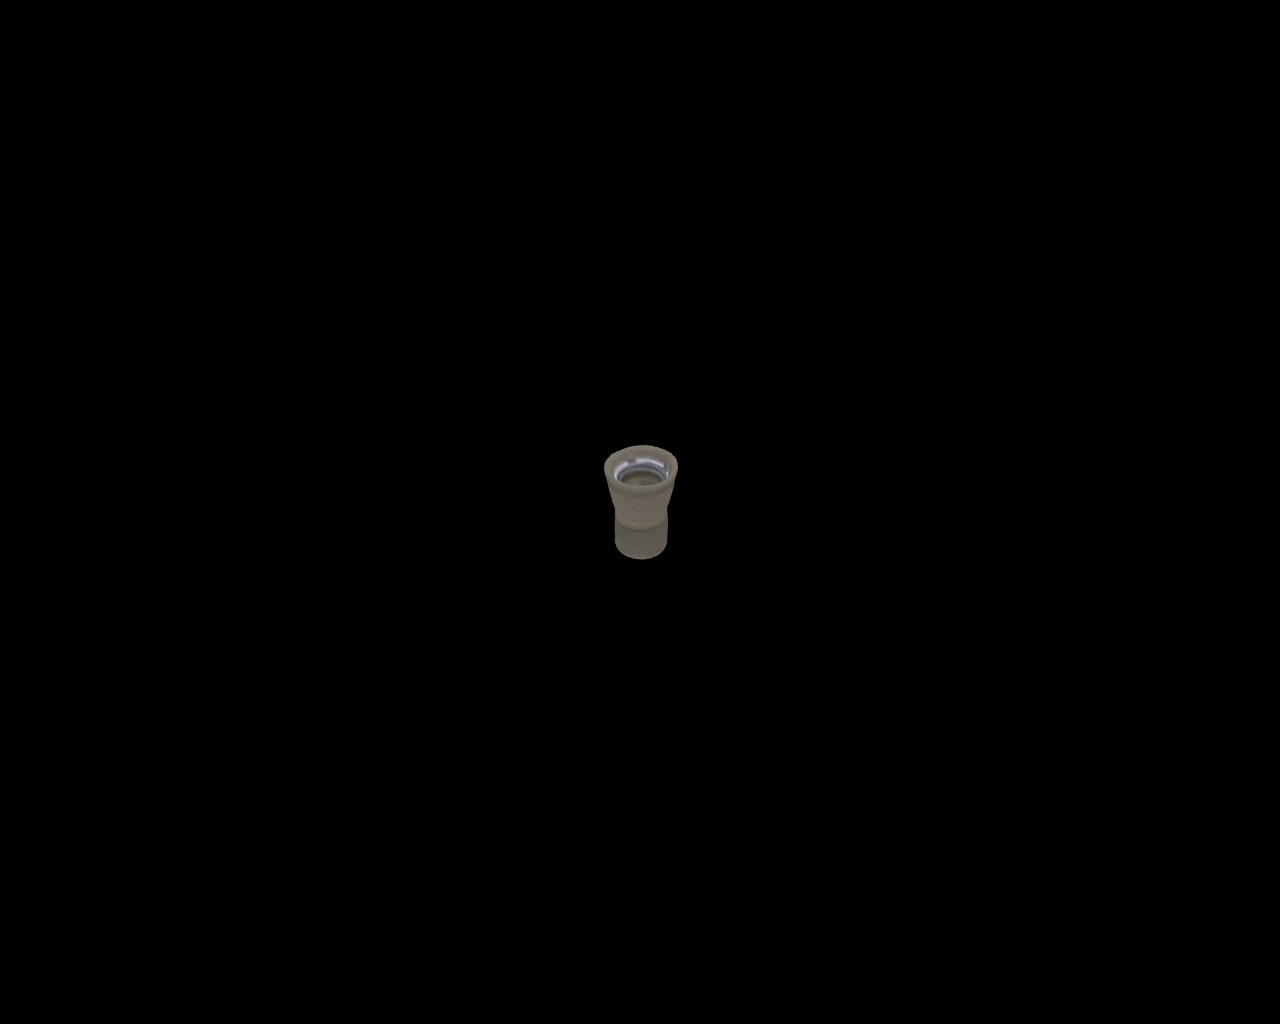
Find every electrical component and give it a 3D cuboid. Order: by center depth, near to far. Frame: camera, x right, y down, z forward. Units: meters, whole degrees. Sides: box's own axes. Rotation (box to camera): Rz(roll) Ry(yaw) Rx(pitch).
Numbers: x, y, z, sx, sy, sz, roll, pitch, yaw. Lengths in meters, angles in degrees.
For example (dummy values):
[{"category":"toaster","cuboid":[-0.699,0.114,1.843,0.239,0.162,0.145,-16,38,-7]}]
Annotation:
[{"category":"electrical component","cuboid":[0.001,-0.003,0.650,0.044,0.065,0.044,0,38,0]}]
